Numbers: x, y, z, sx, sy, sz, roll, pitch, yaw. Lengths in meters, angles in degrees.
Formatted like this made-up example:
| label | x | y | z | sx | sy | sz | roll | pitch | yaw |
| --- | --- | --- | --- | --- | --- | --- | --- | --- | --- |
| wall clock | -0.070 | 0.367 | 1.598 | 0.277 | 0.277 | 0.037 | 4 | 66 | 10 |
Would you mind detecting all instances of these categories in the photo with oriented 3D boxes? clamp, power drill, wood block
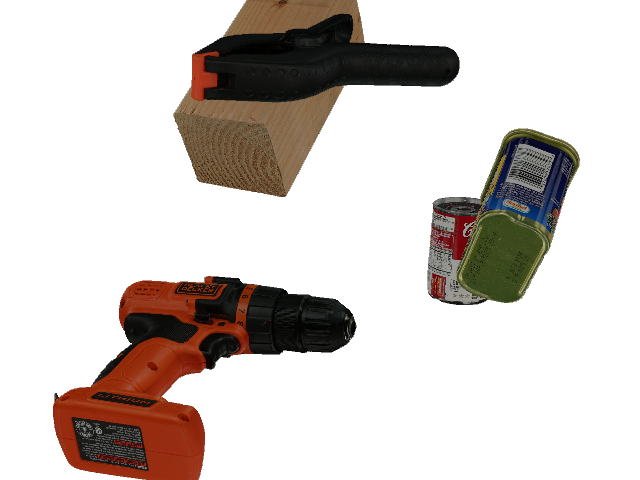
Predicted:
| label | x | y | z | sx | sy | sz | roll | pitch | yaw |
| --- | --- | --- | --- | --- | --- | --- | --- | --- | --- |
| clamp | -0.011 | -0.117 | 0.678 | 0.171 | 0.039 | 0.120 | -8 | 21 | -29 |
| power drill | -0.083 | 0.089 | 0.743 | 0.185 | 0.057 | 0.187 | 2 | 26 | 19 |
| wood block | -0.040 | -0.149 | 0.970 | 0.091 | 0.206 | 0.090 | 11 | -37 | 21 |

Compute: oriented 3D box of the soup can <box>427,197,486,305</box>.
| label | x | y | z | sx | sy | sz | roll | pitch | yaw |
| --- | --- | --- | --- | --- | --- | --- | --- | --- | --- |
| soup can | 0.150 | 0.011 | 1.139 | 0.068 | 0.102 | 0.068 | 2 | 16 | -1 |

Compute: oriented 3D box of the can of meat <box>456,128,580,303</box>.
| label | x | y | z | sx | sy | sz | roll | pitch | yaw |
| --- | --- | --- | --- | --- | --- | --- | --- | --- | --- |
| can of meat | 0.141 | -0.015 | 0.770 | 0.057 | 0.083 | 0.102 | 21 | -36 | 7 |
